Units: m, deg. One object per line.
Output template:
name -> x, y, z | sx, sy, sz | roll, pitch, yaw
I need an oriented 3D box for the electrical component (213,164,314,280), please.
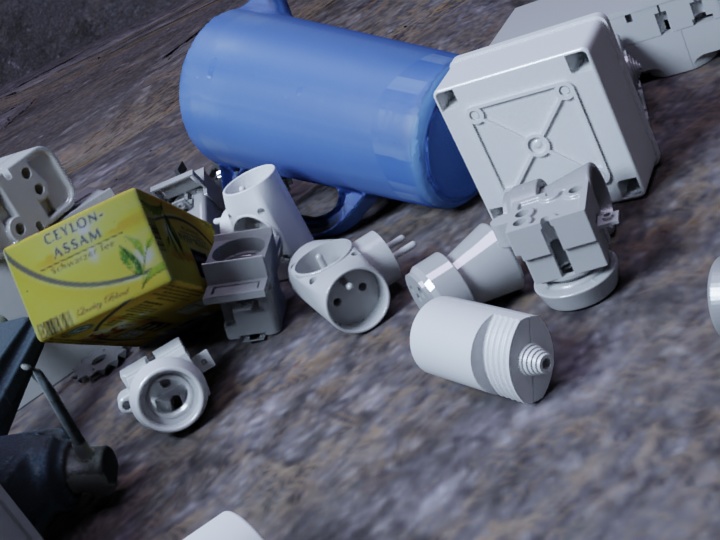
electrical component -> -0.079, -0.033, 0.815 | 0.079, 0.077, 0.044 | -7, 30, 40

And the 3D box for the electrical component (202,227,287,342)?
electrical component -> -0.076, 0.011, 0.734 | 0.042, 0.063, 0.081 | -9, 26, 9

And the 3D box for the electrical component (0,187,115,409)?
electrical component -> -0.255, 0.028, 0.842 | 0.186, 0.105, 0.060 | -37, 24, -21

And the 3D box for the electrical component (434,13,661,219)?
electrical component -> 0.120, -0.093, 0.685 | 0.109, 0.108, 0.056 | -11, 30, 33

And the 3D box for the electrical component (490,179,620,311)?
electrical component -> 0.112, -0.012, 0.587 | 0.066, 0.055, 0.048 | -17, 25, 24

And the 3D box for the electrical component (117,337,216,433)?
electrical component -> -0.121, 0.074, 0.676 | 0.066, 0.048, 0.055 | -31, 15, -8

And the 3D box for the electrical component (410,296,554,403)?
electrical component -> 0.067, 0.040, 0.544 | 0.043, 0.043, 0.081 | -38, 26, -24

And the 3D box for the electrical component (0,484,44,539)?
electrical component -> -0.213, 0.155, 0.522 | 0.109, 0.108, 0.056 | -25, 26, 7

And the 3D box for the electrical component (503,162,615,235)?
electrical component -> 0.119, -0.035, 0.644 | 0.055, 0.045, 0.045 | -17, 25, 26

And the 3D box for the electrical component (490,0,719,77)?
electrical component -> 0.207, -0.192, 0.860 | 0.186, 0.060, 0.105 | -12, 27, 32

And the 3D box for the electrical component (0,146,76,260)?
electrical component -> -0.270, -0.047, 0.805 | 0.059, 0.053, 0.095 | -9, 29, 37

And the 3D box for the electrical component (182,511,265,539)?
electrical component -> -0.061, 0.138, 0.464 | 0.047, 0.055, 0.055 | -35, 24, -28

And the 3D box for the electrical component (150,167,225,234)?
electrical component -> -0.136, -0.043, 0.906 | 0.042, 0.081, 0.063 | -22, 52, 17

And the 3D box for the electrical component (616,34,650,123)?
electrical component -> 0.159, -0.126, 0.787 | 0.100, 0.048, 0.099 | -19, 24, 19

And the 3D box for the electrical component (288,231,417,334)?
electrical component -> 0.000, 0.000, 0.700 | 0.079, 0.044, 0.077 | -32, 23, -11

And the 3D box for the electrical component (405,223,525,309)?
electrical component -> 0.060, 0.005, 0.622 | 0.055, 0.045, 0.045 | -32, 23, -9

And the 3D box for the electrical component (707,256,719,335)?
electrical component -> 0.191, 0.010, 0.473 | 0.078, 0.040, 0.040 | -6, 31, 41
